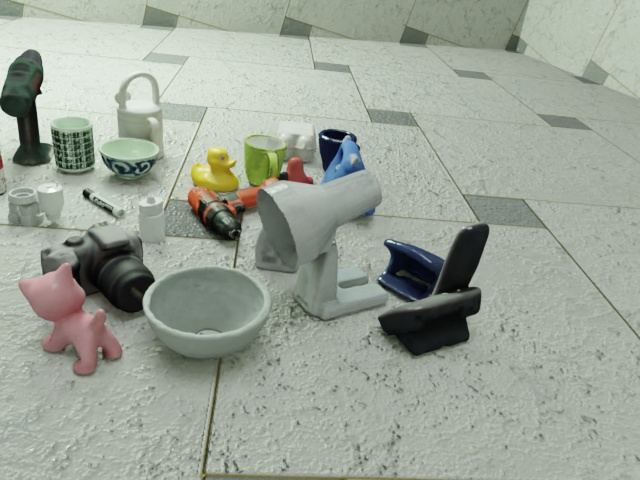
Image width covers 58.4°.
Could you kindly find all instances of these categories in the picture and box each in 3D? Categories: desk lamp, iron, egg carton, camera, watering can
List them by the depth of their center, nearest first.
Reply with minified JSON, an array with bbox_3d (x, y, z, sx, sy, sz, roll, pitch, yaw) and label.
[{"bbox_3d":[-0.306,0.043,0.819,0.143,0.101,0.136,-18,37,-38],"label":"camera"},{"bbox_3d":[0.008,0.003,0.847,0.204,0.213,0.117,-11,34,-30],"label":"desk lamp"},{"bbox_3d":[0.056,-0.149,1.208,0.118,0.141,0.258,4,29,-6],"label":"iron"},{"bbox_3d":[-0.411,-0.285,1.289,0.172,0.194,0.101,19,31,21],"label":"watering can"},{"bbox_3d":[-0.062,-0.250,1.438,0.107,0.069,0.150,4,29,-5],"label":"egg carton"}]

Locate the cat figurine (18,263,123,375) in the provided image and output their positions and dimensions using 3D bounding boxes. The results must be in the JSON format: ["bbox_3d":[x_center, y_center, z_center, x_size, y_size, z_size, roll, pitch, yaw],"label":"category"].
[{"bbox_3d":[-0.312,0.088,0.717,0.127,0.118,0.067,21,32,24],"label":"cat figurine"}]

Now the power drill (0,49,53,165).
[{"bbox_3d":[-0.616,-0.277,1.210,0.076,0.208,0.229,-2,30,-16],"label":"power drill"}]

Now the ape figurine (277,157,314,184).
[{"bbox_3d":[-0.051,-0.130,1.201,0.077,0.092,0.076,10,29,5],"label":"ape figurine"}]

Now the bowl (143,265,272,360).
[{"bbox_3d":[-0.149,0.107,0.767,0.167,0.075,0.167,6,29,-3],"label":"bowl"}]

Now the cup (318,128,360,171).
[{"bbox_3d":[0.047,-0.200,1.347,0.092,0.095,0.117,-20,39,-39],"label":"cup"}]

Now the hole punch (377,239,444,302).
[{"bbox_3d":[0.161,0.039,0.946,0.108,0.091,0.101,29,35,33],"label":"hole punch"}]

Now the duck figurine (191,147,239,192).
[{"bbox_3d":[-0.222,-0.156,1.212,0.104,0.086,0.077,12,29,9],"label":"duck figurine"}]

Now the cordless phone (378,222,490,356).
[{"bbox_3d":[0.167,0.059,0.813,0.148,0.185,0.093,-13,35,-32],"label":"cordless phone"}]

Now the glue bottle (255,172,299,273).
[{"bbox_3d":[-0.063,-0.030,0.932,0.078,0.173,0.037,8,29,2],"label":"glue bottle"}]
